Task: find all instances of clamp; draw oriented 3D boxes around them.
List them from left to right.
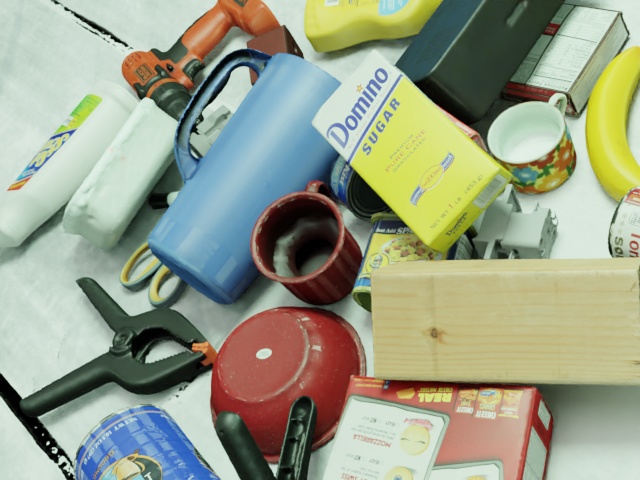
[{"bbox_3d":[-0.196,0.102,1.087,0.210,0.036,0.164,-6,53,23],"label":"clamp"},{"bbox_3d":[-0.028,0.209,0.875,0.039,0.120,0.171,-9,93,40],"label":"clamp"}]

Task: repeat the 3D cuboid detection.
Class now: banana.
[{"bbox_3d":[0.277,-0.100,0.979,0.069,0.037,0.198,-3,54,5],"label":"banana"}]

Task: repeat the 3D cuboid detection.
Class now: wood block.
[{"bbox_3d":[0.152,0.063,0.852,0.206,0.090,0.091,-1,94,21],"label":"wood block"}]

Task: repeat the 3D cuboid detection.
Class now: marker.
[{"bbox_3d":[-0.138,-0.046,1.178,0.121,0.020,0.020,-4,55,27],"label":"marker"}]

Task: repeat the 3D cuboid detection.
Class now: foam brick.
[{"bbox_3d":[-0.048,-0.195,1.217,0.051,0.053,0.078,-20,49,14],"label":"foam brick"}]

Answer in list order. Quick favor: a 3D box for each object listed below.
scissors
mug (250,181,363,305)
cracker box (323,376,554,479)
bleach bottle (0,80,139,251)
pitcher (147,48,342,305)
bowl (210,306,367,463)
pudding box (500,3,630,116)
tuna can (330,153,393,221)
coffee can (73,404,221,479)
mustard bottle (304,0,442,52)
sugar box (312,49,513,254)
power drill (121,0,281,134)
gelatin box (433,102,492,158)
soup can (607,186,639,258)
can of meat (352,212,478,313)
[{"bbox_3d":[-0.129,-0.005,1.131,0.202,0.016,0.096,-39,52,7],"label":"scissors"},{"bbox_3d":[-0.007,0.001,1.015,0.093,0.081,0.117,-2,66,21],"label":"mug"},{"bbox_3d":[0.081,0.217,0.825,0.164,0.072,0.213,-1,57,30],"label":"cracker box"},{"bbox_3d":[-0.313,-0.077,1.262,0.250,0.068,0.103,-50,30,-10],"label":"bleach bottle"},{"bbox_3d":[-0.071,-0.065,1.076,0.149,0.145,0.242,28,76,37],"label":"pitcher"},{"bbox_3d":[-0.041,0.119,0.977,0.162,0.055,0.162,-15,51,18],"label":"bowl"},{"bbox_3d":[0.239,-0.182,1.057,0.090,0.039,0.113,21,70,39],"label":"pudding box"},{"bbox_3d":[0.052,-0.063,1.040,0.086,0.086,0.034,-43,46,-6],"label":"tuna can"},{"bbox_3d":[-0.137,0.223,0.919,0.102,0.102,0.140,-44,47,-7],"label":"coffee can"},{"bbox_3d":[0.080,-0.268,1.196,0.192,0.058,0.096,-5,54,26],"label":"mustard bottle"},{"bbox_3d":[0.078,-0.081,0.951,0.093,0.048,0.176,-48,63,11],"label":"sugar box"},{"bbox_3d":[-0.138,-0.219,1.281,0.187,0.057,0.185,-40,47,-3],"label":"power drill"},{"bbox_3d":[0.130,-0.083,1.008,0.030,0.089,0.073,-42,47,-5],"label":"gelatin box"},{"bbox_3d":[0.296,0.000,0.869,0.102,0.068,0.068,21,68,38],"label":"soup can"},{"bbox_3d":[0.086,0.025,0.975,0.102,0.057,0.084,2,59,30],"label":"can of meat"}]
